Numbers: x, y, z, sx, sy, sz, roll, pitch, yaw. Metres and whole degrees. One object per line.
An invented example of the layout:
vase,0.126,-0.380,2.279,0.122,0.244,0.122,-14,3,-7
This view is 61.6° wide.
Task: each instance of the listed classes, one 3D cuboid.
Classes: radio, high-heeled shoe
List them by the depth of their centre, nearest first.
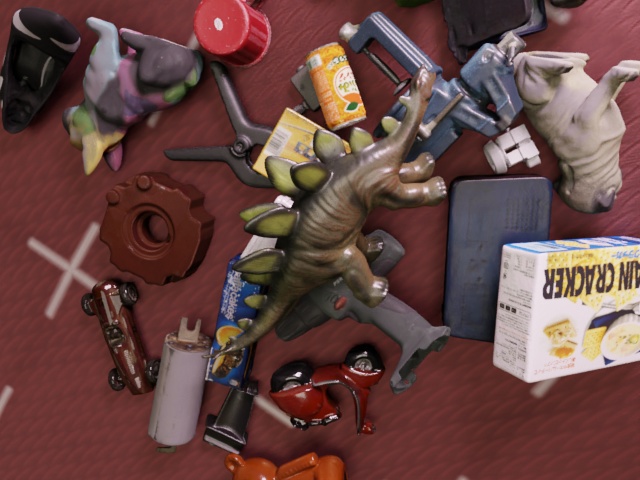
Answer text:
radio,0.238,0.024,0.738,0.131,0.073,0.229,2,99,11
high-heeled shoe,-0.410,-0.231,0.759,0.086,0.249,0.145,22,81,-30

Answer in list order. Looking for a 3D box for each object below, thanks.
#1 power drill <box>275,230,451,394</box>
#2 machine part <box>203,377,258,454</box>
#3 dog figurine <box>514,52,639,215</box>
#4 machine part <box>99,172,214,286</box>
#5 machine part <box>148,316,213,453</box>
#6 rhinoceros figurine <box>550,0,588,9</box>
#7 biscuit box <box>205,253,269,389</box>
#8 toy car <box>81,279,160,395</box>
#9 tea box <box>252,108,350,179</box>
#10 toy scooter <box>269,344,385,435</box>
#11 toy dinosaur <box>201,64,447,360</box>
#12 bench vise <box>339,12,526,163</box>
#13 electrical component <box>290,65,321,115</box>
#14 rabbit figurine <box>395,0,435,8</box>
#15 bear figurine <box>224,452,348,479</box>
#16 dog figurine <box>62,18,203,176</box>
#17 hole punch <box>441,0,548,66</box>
power drill,0.064,0.116,0.761,0.232,0.086,0.207,-50,56,8
machine part,-0.142,0.286,0.877,0.084,0.039,0.138,28,106,11
dog figurine,0.309,-0.135,0.691,0.173,0.121,0.190,29,127,38
machine part,-0.255,-0.016,0.835,0.179,0.056,0.179,2,102,10
machine part,-0.224,0.237,0.863,0.079,0.079,0.243,14,102,8
rhinoceros figurine,0.296,-0.376,0.641,0.073,0.112,0.190,-1,85,39
biscuit box,-0.124,0.123,0.830,0.059,0.063,0.202,14,103,7
toy car,-0.326,0.163,0.884,0.089,0.053,0.202,-14,96,10
tea box,0.004,-0.098,0.742,0.169,0.068,0.098,31,97,-9
toy scooter,0.019,0.243,0.820,0.184,0.075,0.135,-17,97,9
toy dinosaur,-0.001,-0.002,0.665,0.198,0.105,0.471,21,114,-18
bench vise,0.127,-0.204,0.676,0.240,0.129,0.223,45,136,4
electrical component,-0.011,-0.220,0.767,0.094,0.021,0.063,-37,91,15
rabbit figurine,0.064,-0.384,0.674,0.170,0.121,0.159,9,92,33
bear figurine,-0.055,0.394,0.834,0.196,0.132,0.120,-6,112,5
dog figurine,-0.280,-0.193,0.784,0.192,0.108,0.219,20,107,7
hole punch,0.221,-0.307,0.683,0.116,0.092,0.142,-4,102,45
